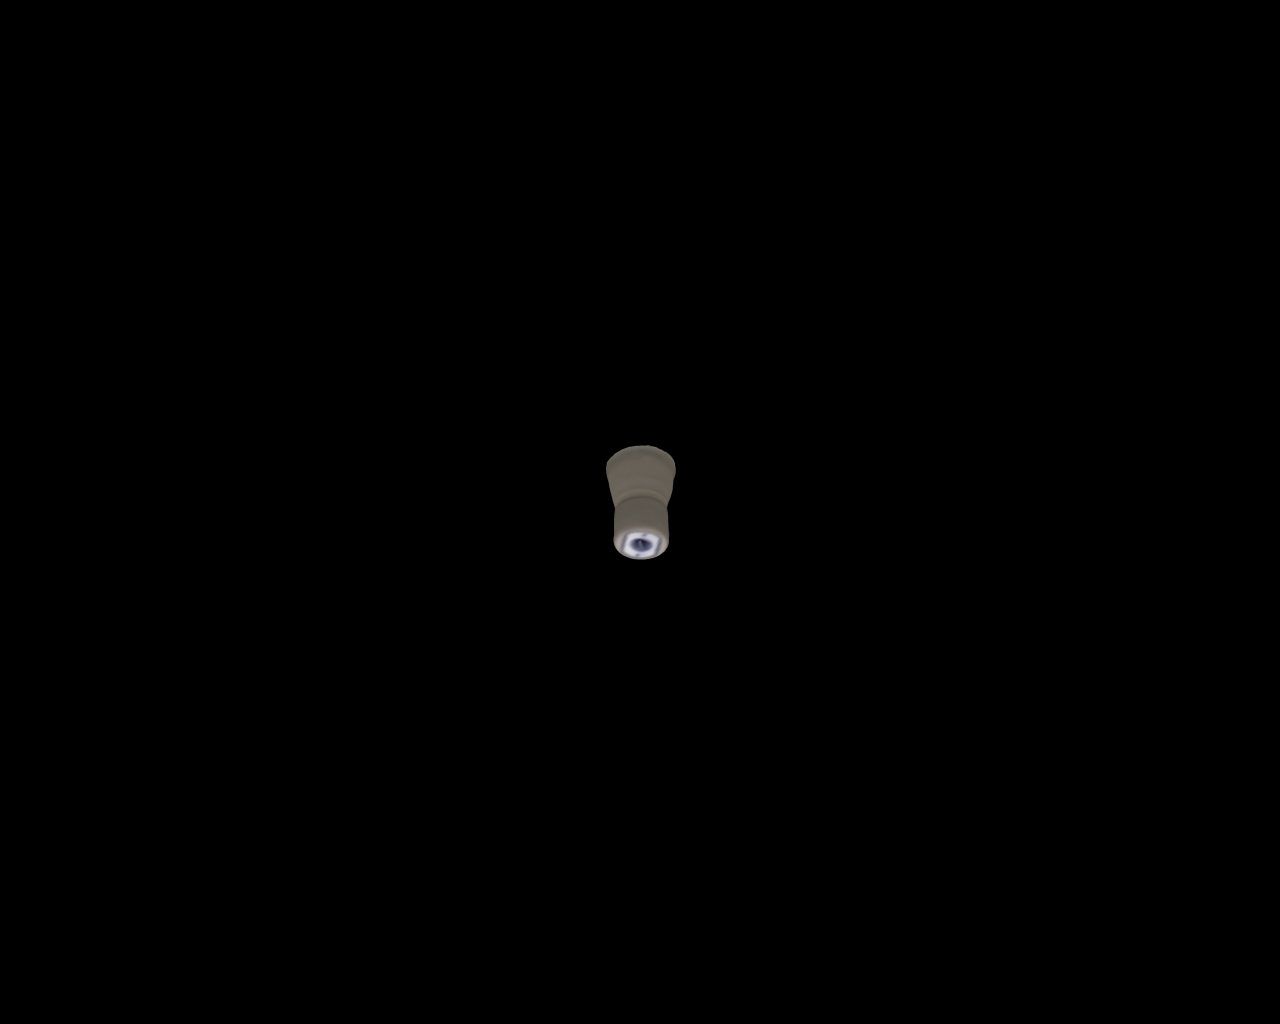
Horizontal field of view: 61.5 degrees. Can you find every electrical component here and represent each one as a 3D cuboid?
[{"bbox_3d":[0.001,-0.003,0.650,0.044,0.065,0.044,0,-40,0],"label":"electrical component"}]
